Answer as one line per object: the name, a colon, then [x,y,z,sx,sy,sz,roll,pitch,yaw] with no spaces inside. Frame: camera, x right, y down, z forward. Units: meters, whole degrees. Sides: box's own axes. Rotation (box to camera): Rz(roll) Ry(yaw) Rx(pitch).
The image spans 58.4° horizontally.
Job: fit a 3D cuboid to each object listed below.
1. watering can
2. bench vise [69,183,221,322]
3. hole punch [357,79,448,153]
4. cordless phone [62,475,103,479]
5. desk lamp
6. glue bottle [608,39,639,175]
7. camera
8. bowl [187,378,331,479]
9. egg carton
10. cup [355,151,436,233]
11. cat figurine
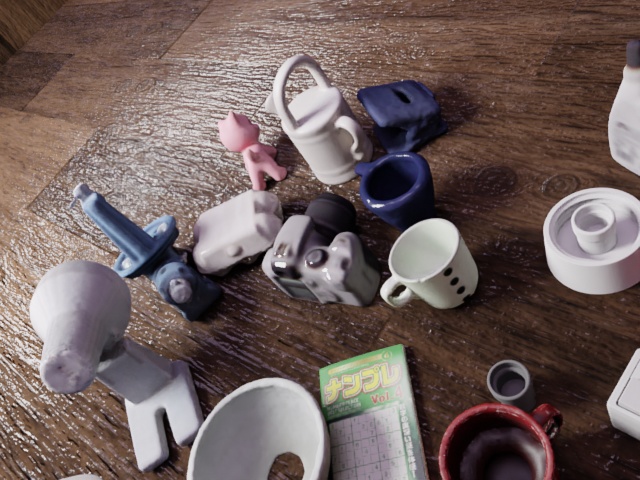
watering can: [-0.011,-0.179,0.834,0.172,0.195,0.101,0,56,33]
bench vise: [-0.240,0.006,0.812,0.206,0.220,0.121,14,64,40]
hole punch: [0.118,-0.192,0.835,0.101,0.091,0.108,-33,44,6]
cordless phone: [-0.308,0.315,0.629,0.094,0.186,0.147,-47,44,-8]
desk lamp: [-0.258,0.148,0.712,0.118,0.214,0.202,-37,44,1]
glue bottle: [0.331,-0.135,0.590,0.037,0.174,0.078,-37,44,2]
camera: [0.007,0.003,0.741,0.142,0.101,0.137,5,58,35]
bowl: [-0.053,0.237,0.607,0.167,0.075,0.167,-17,48,20]
egg carton: [-0.122,-0.009,0.857,0.150,0.070,0.107,-25,45,14]
cup: [0.099,-0.054,0.732,0.092,0.095,0.117,-50,45,-11]
cat figurine: [-0.121,-0.158,0.943,0.067,0.118,0.127,-34,44,5]
